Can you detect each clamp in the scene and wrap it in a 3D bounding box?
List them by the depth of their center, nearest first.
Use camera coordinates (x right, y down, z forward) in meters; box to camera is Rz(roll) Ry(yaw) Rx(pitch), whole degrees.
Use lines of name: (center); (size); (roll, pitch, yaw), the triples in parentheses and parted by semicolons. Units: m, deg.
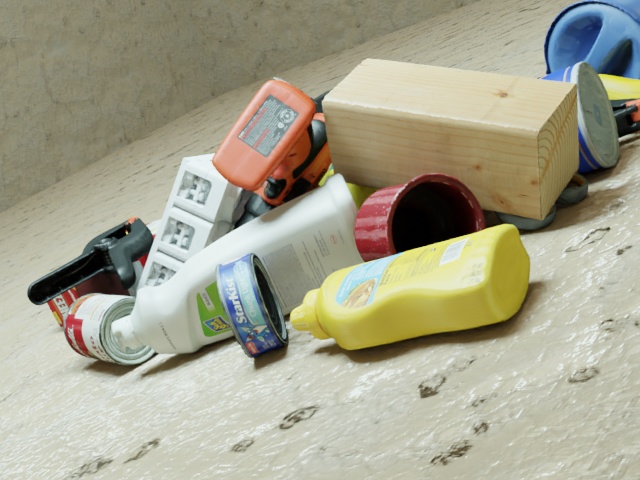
clamp: (0.243, -0.106, 1.123); (0.164, 0.036, 0.210); (-37, 17, -35)
clamp: (-0.216, 0.018, 1.124); (0.120, 0.039, 0.171); (-1, 27, 24)

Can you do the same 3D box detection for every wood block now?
wood block: (0.116, -0.095, 0.956); (0.206, 0.090, 0.090); (13, 41, 30)

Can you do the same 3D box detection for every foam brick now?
foam brick: (-0.238, 0.067, 1.189); (0.053, 0.078, 0.051); (-24, 13, -12)

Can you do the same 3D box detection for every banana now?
banana: (0.335, -0.148, 1.088); (0.069, 0.037, 0.198); (11, 4, -30)

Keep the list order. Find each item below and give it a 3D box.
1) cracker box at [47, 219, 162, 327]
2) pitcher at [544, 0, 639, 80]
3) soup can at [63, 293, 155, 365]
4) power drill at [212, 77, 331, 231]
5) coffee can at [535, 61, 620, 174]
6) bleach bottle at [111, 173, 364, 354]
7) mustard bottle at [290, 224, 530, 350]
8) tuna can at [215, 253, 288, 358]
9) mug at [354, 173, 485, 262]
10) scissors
cracker box: (-0.211, 0.029, 1.305); (0.214, 0.072, 0.164); (-15, 15, 36)
pitcher: (0.383, -0.243, 1.229); (0.149, 0.145, 0.242); (28, 41, 32)
soup can: (-0.208, 0.089, 1.073); (0.068, 0.068, 0.102); (-31, 16, -29)
power drill: (-0.048, -0.063, 1.030); (0.184, 0.057, 0.187); (-56, -12, -6)
coffee can: (0.204, -0.102, 1.032); (0.141, 0.103, 0.102); (-16, 15, 31)
bleach bottle: (-0.075, 0.034, 0.982); (0.251, 0.102, 0.068); (-23, 26, 2)
mustard bottle: (0.059, 0.043, 0.813); (0.192, 0.058, 0.096); (-15, 22, 31)
tuna can: (-0.057, 0.055, 0.908); (0.034, 0.086, 0.086); (-20, 13, 5)
mug: (0.076, 0.003, 0.909); (0.117, 0.093, 0.082); (-65, 20, -11)
scissors: (0.140, -0.046, 0.975); (0.202, 0.016, 0.096); (5, 36, 23)
